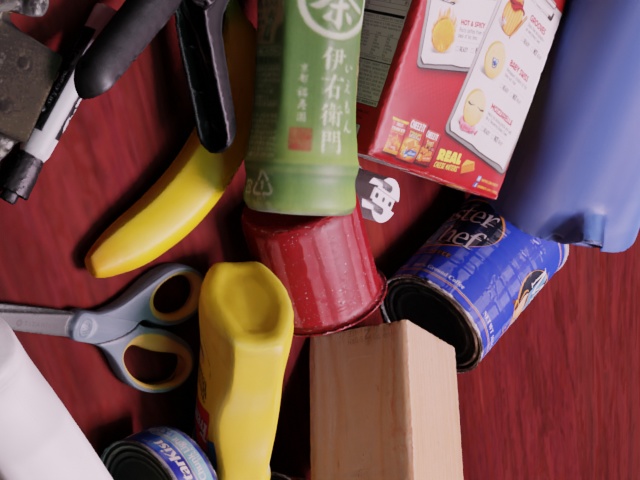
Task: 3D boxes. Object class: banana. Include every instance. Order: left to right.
[{"bbox_3d":[-0.079,-0.058,0.664,0.069,0.037,0.198,27,81,-29],"label":"banana"}]

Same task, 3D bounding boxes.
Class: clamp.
[{"bbox_3d":[-0.084,-0.139,0.595,0.120,0.039,0.171,5,87,-61],"label":"clamp"}]

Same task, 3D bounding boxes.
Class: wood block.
[{"bbox_3d":[0.051,0.176,0.810,0.090,0.090,0.206,32,51,-53],"label":"wood block"}]

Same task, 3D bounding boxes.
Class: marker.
[{"bbox_3d":[-0.143,-0.074,0.586,0.020,0.020,0.121,38,75,-52],"label":"marker"}]

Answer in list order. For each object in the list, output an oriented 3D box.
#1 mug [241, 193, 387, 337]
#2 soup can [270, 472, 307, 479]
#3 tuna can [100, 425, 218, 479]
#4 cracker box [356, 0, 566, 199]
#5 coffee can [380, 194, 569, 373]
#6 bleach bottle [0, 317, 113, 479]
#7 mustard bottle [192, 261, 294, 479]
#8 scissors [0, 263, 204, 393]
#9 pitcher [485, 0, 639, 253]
[{"bbox_3d":[-0.005,0.001,0.747,0.117,0.093,0.081,-74,153,-56],"label":"mug"},{"bbox_3d":[-0.015,0.223,0.838,0.102,0.069,0.068,31,80,-53],"label":"soup can"},{"bbox_3d":[-0.103,0.163,0.686,0.033,0.086,0.086,-20,120,-48],"label":"tuna can"},{"bbox_3d":[0.091,-0.149,0.739,0.163,0.072,0.214,13,97,-50],"label":"cracker box"},{"bbox_3d":[0.132,0.030,0.909,0.140,0.103,0.103,-43,135,-31],"label":"coffee can"},{"bbox_3d":[-0.157,0.126,0.586,0.068,0.103,0.251,-44,137,-32],"label":"bleach bottle"},{"bbox_3d":[-0.057,0.116,0.715,0.058,0.096,0.192,-2,124,-16],"label":"mustard bottle"},{"bbox_3d":[-0.133,0.037,0.650,0.201,0.016,0.096,41,71,-52],"label":"scissors"},{"bbox_3d":[0.222,-0.126,0.825,0.144,0.149,0.243,-20,137,-44],"label":"pitcher"}]
